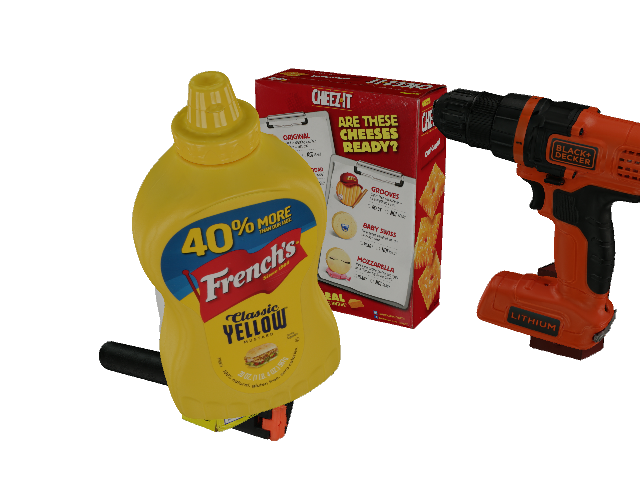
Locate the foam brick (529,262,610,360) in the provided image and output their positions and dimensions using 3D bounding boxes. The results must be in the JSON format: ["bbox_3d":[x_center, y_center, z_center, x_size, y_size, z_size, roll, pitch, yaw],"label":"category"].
[{"bbox_3d":[0.227,0.062,0.969,0.053,0.078,0.051,13,18,35],"label":"foam brick"}]

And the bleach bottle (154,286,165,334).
[{"bbox_3d":[-0.138,0.035,1.138,0.102,0.068,0.251,-5,26,-16],"label":"bleach bottle"}]

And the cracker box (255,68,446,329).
[{"bbox_3d":[0.028,-0.041,0.977,0.164,0.214,0.072,11,24,27],"label":"cracker box"}]

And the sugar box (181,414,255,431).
[{"bbox_3d":[-0.058,0.036,0.747,0.048,0.176,0.093,11,22,38],"label":"sugar box"}]

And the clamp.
[{"bbox_3d":[-0.077,0.119,0.933,0.164,0.036,0.210,-7,17,-36],"label":"clamp"}]

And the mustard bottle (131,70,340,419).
[{"bbox_3d":[-0.043,0.003,0.536,0.096,0.192,0.058,-15,39,-12],"label":"mustard bottle"}]

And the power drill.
[{"bbox_3d":[0.166,-0.019,0.819,0.185,0.188,0.057,17,34,26],"label":"power drill"}]
